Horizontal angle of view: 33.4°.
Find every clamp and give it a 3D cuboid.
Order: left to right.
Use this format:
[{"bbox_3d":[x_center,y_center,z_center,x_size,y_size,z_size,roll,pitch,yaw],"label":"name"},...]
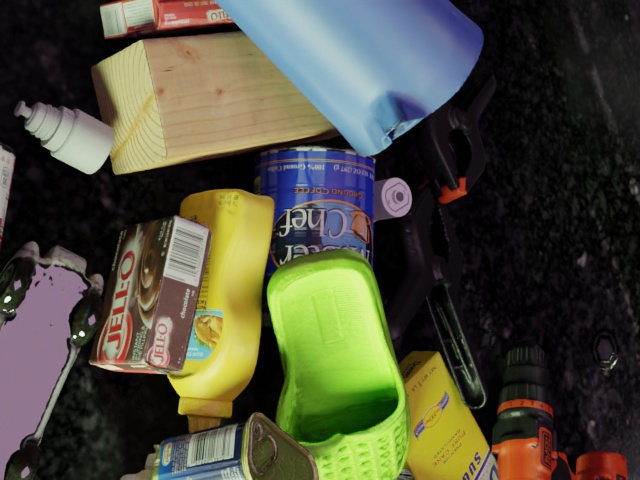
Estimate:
[{"bbox_3d":[0.104,0.042,0.965,0.164,0.036,0.210,44,39,-38],"label":"clamp"},{"bbox_3d":[0.132,-0.112,1.023,0.120,0.039,0.171,10,66,-32],"label":"clamp"}]

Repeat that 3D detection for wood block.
[{"bbox_3d":[-0.064,-0.116,0.862,0.205,0.091,0.090,-14,93,-37],"label":"wood block"}]

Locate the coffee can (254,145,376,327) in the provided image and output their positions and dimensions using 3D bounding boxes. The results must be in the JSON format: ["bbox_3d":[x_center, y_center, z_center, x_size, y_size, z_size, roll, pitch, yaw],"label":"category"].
[{"bbox_3d":[-0.006,0.001,0.884,0.102,0.103,0.140,7,81,-36],"label":"coffee can"}]

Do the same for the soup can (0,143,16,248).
[{"bbox_3d":[-0.249,-0.017,0.729,0.068,0.069,0.102,14,76,-34],"label":"soup can"}]

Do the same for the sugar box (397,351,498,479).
[{"bbox_3d":[0.109,0.200,0.983,0.093,0.048,0.176,-41,107,-33],"label":"sugar box"}]

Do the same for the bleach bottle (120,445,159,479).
[{"bbox_3d":[-0.140,0.279,0.783,0.102,0.068,0.250,31,65,-36],"label":"bleach bottle"}]

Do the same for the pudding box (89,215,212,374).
[{"bbox_3d":[-0.128,0.043,0.799,0.039,0.090,0.113,23,71,-34],"label":"pudding box"}]

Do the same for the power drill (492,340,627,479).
[{"bbox_3d":[0.235,0.211,1.047,0.187,0.057,0.184,37,49,-35],"label":"power drill"}]

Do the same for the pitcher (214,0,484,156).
[{"bbox_3d":[-0.004,-0.192,0.789,0.242,0.149,0.145,42,78,-21],"label":"pitcher"}]

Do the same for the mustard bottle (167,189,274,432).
[{"bbox_3d":[-0.082,0.060,0.826,0.058,0.096,0.191,13,78,-38],"label":"mustard bottle"}]

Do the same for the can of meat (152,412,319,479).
[{"bbox_3d":[-0.061,0.175,0.785,0.102,0.084,0.057,48,34,-44],"label":"can of meat"}]

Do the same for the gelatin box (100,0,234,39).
[{"bbox_3d":[-0.117,-0.175,0.828,0.073,0.089,0.030,-14,103,-37],"label":"gelatin box"}]

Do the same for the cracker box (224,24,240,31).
[{"bbox_3d":[-0.068,-0.298,0.890,0.164,0.072,0.213,26,71,-31],"label":"cracker box"}]
